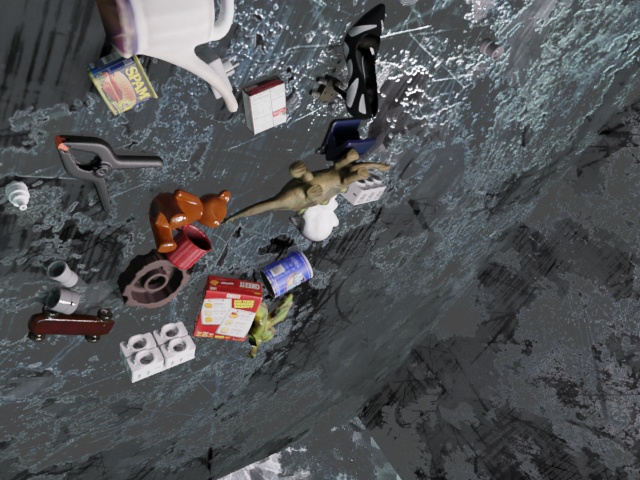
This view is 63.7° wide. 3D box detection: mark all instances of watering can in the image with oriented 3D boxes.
[{"bbox_3d":[-0.239,-0.352,0.848,0.226,0.105,0.340,-24,129,-27],"label":"watering can"}]

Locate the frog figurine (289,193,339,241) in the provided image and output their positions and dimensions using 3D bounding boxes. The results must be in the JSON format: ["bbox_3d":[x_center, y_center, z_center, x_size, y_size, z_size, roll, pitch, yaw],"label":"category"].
[{"bbox_3d":[0.005,-0.076,1.507,0.136,0.125,0.157,27,123,-37],"label":"frog figurine"}]

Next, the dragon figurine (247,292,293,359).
[{"bbox_3d":[-0.185,0.253,1.778,0.247,0.123,0.400,-37,157,-43],"label":"dragon figurine"}]
